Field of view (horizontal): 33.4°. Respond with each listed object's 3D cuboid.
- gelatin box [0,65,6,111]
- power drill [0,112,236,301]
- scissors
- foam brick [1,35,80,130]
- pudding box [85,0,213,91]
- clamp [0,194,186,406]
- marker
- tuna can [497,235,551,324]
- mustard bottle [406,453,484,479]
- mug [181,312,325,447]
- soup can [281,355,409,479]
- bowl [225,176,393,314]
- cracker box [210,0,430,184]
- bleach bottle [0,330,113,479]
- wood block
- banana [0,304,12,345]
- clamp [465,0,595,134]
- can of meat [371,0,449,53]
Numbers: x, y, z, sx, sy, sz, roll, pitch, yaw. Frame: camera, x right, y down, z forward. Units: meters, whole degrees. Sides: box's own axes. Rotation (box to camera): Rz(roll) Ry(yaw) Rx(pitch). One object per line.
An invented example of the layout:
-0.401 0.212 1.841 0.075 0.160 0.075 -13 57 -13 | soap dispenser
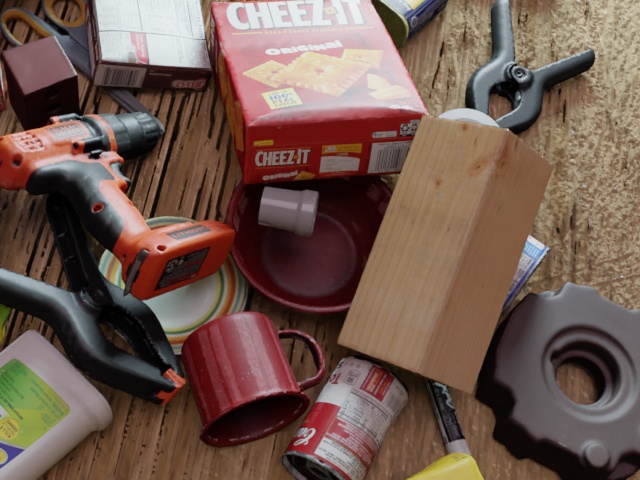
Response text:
-0.312 -0.175 0.986 0.030 0.073 0.089 -8 64 -15 | gelatin box
-0.162 -0.039 0.912 0.188 0.057 0.184 40 36 21 | power drill
-0.215 -0.182 1.038 0.202 0.016 0.096 28 62 5 | scissors
-0.253 -0.138 0.974 0.053 0.078 0.051 -24 68 -20 | foam brick
-0.165 -0.192 1.029 0.113 0.039 0.090 1 61 -24 | pudding box
-0.190 0.048 0.871 0.210 0.036 0.164 40 32 -4 | clamp
0.103 0.134 0.929 0.020 0.020 0.121 -11 66 -15 | marker
0.167 0.033 0.952 0.034 0.086 0.086 35 63 11 | tuna can
0.035 0.229 0.825 0.191 0.096 0.058 -20 70 -18 | mustard bottle
-0.054 0.108 0.875 0.117 0.093 0.081 -18 62 -8 | mug
0.022 0.154 0.877 0.068 0.068 0.102 30 62 6 | soup can
-0.006 0.001 0.957 0.162 0.055 0.162 4 63 -7 | bowl
-0.007 -0.145 0.982 0.164 0.072 0.214 -5 42 -12 | cracker box
-0.285 0.186 0.816 0.102 0.068 0.250 42 67 12 | bleach bottle
0.105 0.012 0.890 0.090 0.090 0.206 16 84 42 | wood block
-0.340 0.081 0.859 0.197 0.070 0.037 -4 22 -3 | banana
0.192 -0.170 1.085 0.120 0.039 0.171 38 64 12 | clamp
0.073 -0.255 1.099 0.102 0.057 0.083 41 62 11 | can of meat
